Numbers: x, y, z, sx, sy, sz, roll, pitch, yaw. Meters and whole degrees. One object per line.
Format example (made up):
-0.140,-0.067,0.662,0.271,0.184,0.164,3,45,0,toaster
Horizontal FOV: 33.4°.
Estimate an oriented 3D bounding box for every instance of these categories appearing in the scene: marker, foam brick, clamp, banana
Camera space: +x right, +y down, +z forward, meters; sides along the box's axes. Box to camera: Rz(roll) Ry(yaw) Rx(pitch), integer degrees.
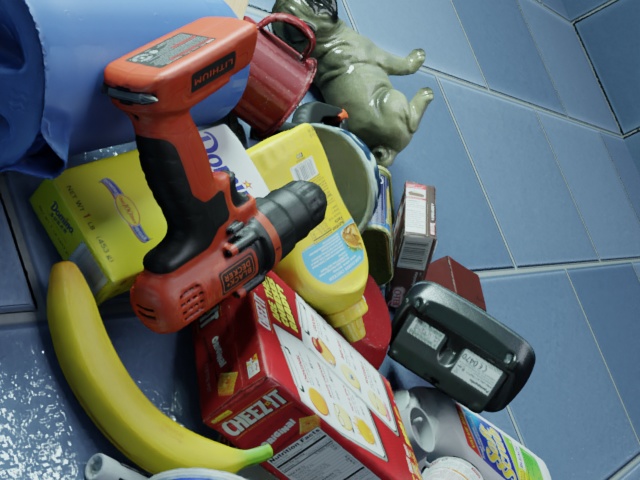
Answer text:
-0.109,0.174,0.726,0.121,0.020,0.020,38,36,-41,marker
0.154,0.062,1.267,0.078,0.051,0.053,30,42,-47,foam brick
-0.015,-0.106,1.127,0.120,0.039,0.171,57,29,-24,clamp
-0.124,0.103,0.717,0.198,0.037,0.069,44,63,-7,banana

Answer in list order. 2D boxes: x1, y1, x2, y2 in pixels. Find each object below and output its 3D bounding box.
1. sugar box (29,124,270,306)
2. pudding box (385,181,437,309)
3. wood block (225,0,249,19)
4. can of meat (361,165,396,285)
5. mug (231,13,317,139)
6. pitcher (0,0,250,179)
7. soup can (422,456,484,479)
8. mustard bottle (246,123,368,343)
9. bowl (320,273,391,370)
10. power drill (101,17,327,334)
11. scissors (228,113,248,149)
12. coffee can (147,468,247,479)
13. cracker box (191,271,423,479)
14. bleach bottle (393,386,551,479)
-0.116,-0.024,0.795,0.175,0.048,0.093,-25,80,-43,sugar box
0.098,0.007,1.160,0.039,0.114,0.090,10,42,-4,pudding box
-0.127,-0.218,0.966,0.090,0.090,0.206,48,30,-29,wood block
0.048,-0.012,1.106,0.102,0.057,0.084,79,9,-50,can of meat
-0.055,-0.162,0.994,0.081,0.117,0.093,34,32,-21,mug
-0.163,-0.134,0.752,0.242,0.145,0.149,-19,114,-57,pitcher
0.113,0.253,1.003,0.068,0.069,0.102,63,26,-2,soup can
-0.006,0.001,0.926,0.096,0.058,0.191,-35,103,-48,mustard bottle
0.021,0.071,1.014,0.162,0.055,0.162,42,33,-36,bowl
-0.066,-0.051,0.728,0.184,0.057,0.187,-38,129,-41,power drill
-0.088,-0.095,1.009,0.096,0.016,0.202,3,64,-60,scissors
-0.078,0.225,0.643,0.102,0.103,0.140,47,31,-30,coffee can
-0.011,0.128,0.854,0.213,0.072,0.164,44,16,-32,cracker box
0.155,0.227,1.110,0.250,0.068,0.102,39,33,-36,bleach bottle
